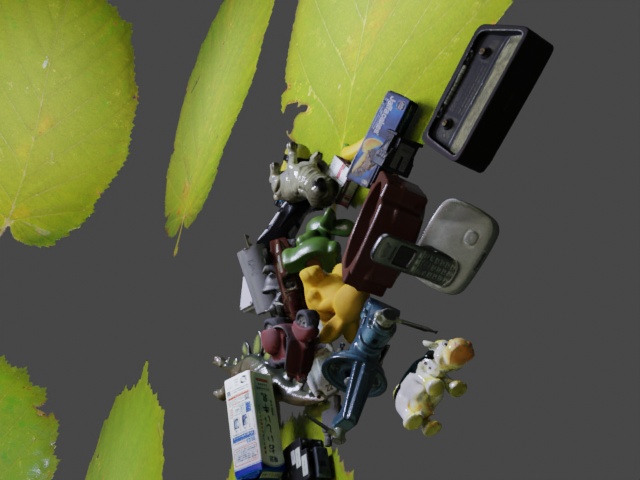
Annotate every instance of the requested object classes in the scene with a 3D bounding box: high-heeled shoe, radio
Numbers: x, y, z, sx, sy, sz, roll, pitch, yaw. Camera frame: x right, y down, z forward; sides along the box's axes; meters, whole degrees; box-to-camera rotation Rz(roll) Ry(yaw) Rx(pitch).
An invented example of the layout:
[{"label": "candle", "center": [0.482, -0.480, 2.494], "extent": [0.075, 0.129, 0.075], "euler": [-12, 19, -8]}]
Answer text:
[{"label": "high-heeled shoe", "center": [-0.094, -0.026, 1.434], "extent": [0.145, 0.086, 0.248], "euler": [-55, -2, -38]}, {"label": "radio", "center": [0.274, -0.241, 0.907], "extent": [0.229, 0.073, 0.131], "euler": [-63, 31, 15]}]

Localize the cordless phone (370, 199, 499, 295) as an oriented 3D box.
[{"label": "cordless phone", "center": [0.172, -0.003, 0.835], "extent": [0.146, 0.184, 0.089], "euler": [-63, 32, 16]}]

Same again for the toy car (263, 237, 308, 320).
[{"label": "toy car", "center": [-0.072, 0.090, 1.237], "extent": [0.053, 0.089, 0.202], "euler": [90, 165, -77]}]

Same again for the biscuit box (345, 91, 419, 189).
[{"label": "biscuit box", "center": [0.130, -0.206, 1.125], "extent": [0.059, 0.063, 0.202], "euler": [31, 104, 23]}]

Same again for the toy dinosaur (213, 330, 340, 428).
[{"label": "toy dinosaur", "center": [-0.122, 0.322, 1.240], "extent": [0.472, 0.105, 0.198], "euler": [10, 79, 49]}]

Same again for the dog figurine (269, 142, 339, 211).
[{"label": "dog figurine", "center": [-0.043, -0.112, 1.257], "extent": [0.172, 0.121, 0.191], "euler": [-63, 32, 36]}]

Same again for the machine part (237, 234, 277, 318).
[{"label": "machine part", "center": [-0.150, 0.100, 1.366], "extent": [0.079, 0.079, 0.243], "euler": [-27, 79, 52]}]

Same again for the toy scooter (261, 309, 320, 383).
[{"label": "toy scooter", "center": [-0.058, 0.214, 1.057], "extent": [0.184, 0.075, 0.135], "euler": [-25, 63, 53]}]

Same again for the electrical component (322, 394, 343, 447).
[{"label": "electrical component", "center": [0.026, 0.353, 1.052], "extent": [0.063, 0.021, 0.094], "euler": [-37, 45, 46]}]

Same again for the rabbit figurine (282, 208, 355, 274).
[{"label": "rabbit figurine", "center": [-0.002, -0.004, 1.209], "extent": [0.159, 0.121, 0.170], "euler": [-48, 23, 32]}]

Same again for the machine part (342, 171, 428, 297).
[{"label": "machine part", "center": [0.114, -0.013, 0.974], "extent": [0.201, 0.087, 0.201], "euler": [-84, 15, -74]}]

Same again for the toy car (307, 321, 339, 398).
[{"label": "toy car", "center": [-0.003, 0.235, 1.099], "extent": [0.073, 0.056, 0.202], "euler": [-26, 37, 1]}]

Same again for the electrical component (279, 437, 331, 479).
[{"label": "electrical component", "center": [-0.032, 0.458, 1.057], "extent": [0.134, 0.058, 0.115], "euler": [-46, 41, 38]}]

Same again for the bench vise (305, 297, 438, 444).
[{"label": "bench vise", "center": [0.071, 0.225, 0.917], "extent": [0.223, 0.129, 0.241], "euler": [-50, 12, 47]}]

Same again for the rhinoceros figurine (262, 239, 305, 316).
[{"label": "rhinoceros figurine", "center": [-0.080, 0.089, 1.301], "extent": [0.073, 0.112, 0.190], "euler": [106, -170, -75]}]

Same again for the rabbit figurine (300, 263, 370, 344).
[{"label": "rabbit figurine", "center": [0.036, 0.123, 1.056], "extent": [0.173, 0.122, 0.162], "euler": [-6, 77, 63]}]

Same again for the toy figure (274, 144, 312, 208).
[{"label": "toy figure", "center": [-0.073, -0.168, 1.437], "extent": [0.089, 0.082, 0.180], "euler": [47, -117, -84]}]

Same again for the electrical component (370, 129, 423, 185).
[{"label": "electrical component", "center": [0.144, -0.155, 1.078], "extent": [0.119, 0.075, 0.048], "euler": [-62, 30, 9]}]

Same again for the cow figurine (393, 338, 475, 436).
[{"label": "cow figurine", "center": [0.175, 0.211, 0.839], "extent": [0.167, 0.068, 0.098], "euler": [-63, 25, 14]}]
